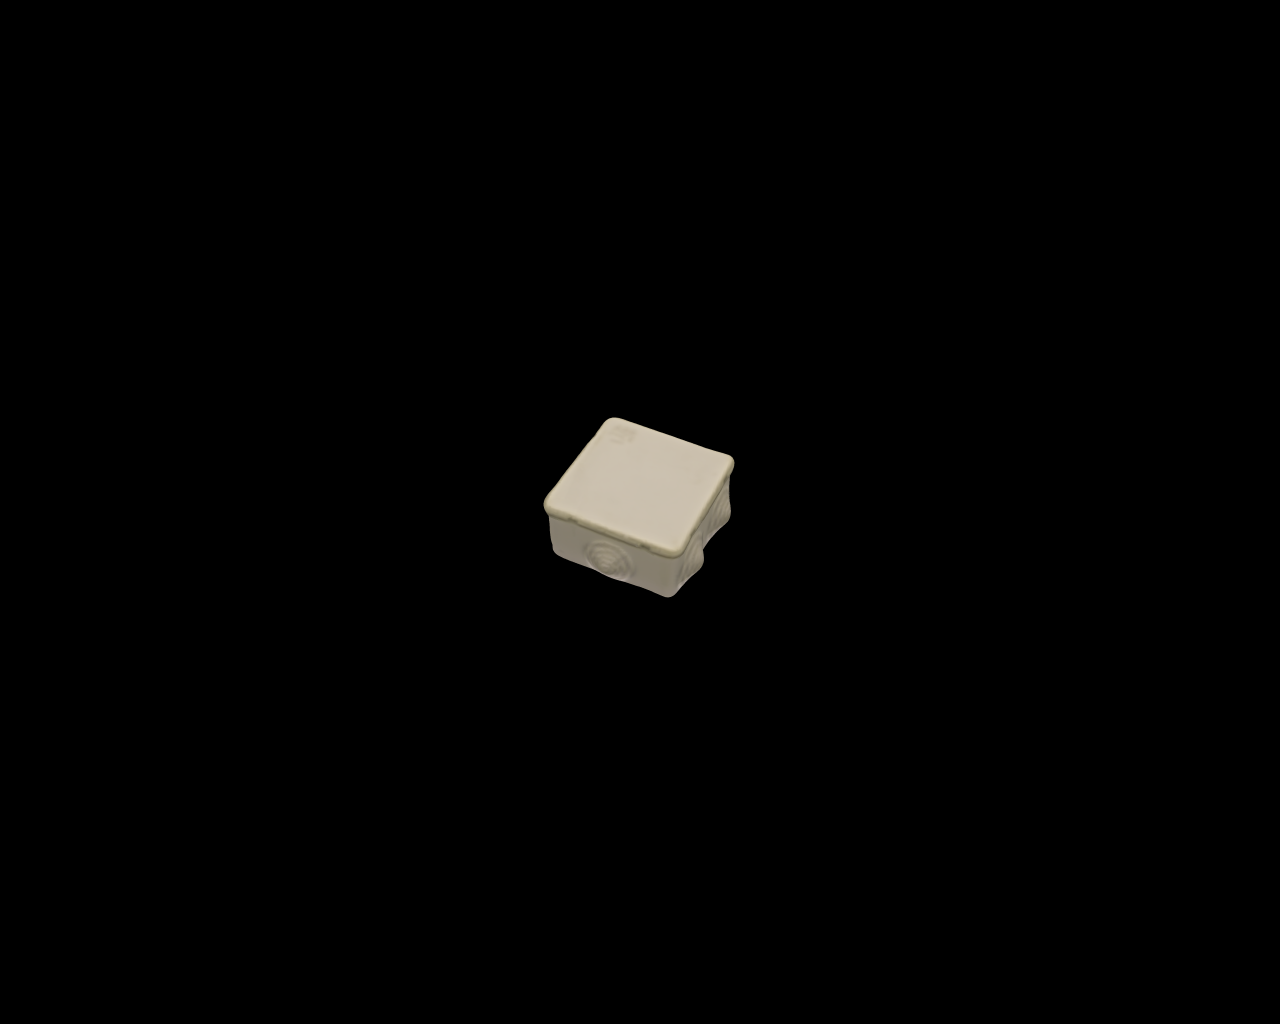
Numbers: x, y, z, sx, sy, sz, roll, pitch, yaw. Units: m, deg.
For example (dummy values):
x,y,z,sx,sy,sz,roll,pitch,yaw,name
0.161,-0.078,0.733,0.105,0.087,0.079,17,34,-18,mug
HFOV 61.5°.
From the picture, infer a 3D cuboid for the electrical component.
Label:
x,y,z,sx,sy,sz,roll,pitch,yaw,name
0.001,-0.003,0.650,0.100,0.048,0.100,20,50,17,electrical component
